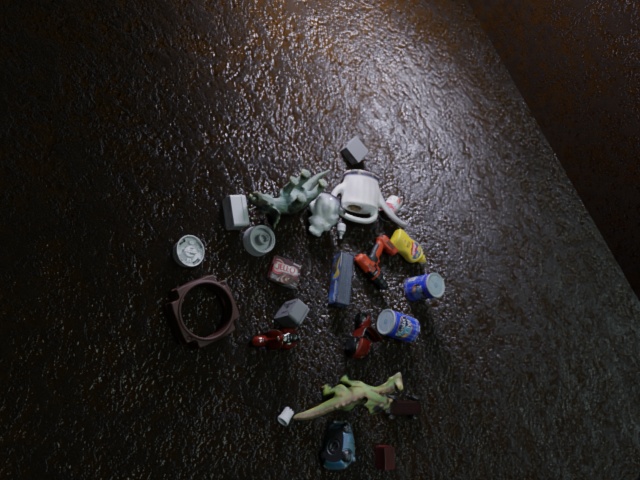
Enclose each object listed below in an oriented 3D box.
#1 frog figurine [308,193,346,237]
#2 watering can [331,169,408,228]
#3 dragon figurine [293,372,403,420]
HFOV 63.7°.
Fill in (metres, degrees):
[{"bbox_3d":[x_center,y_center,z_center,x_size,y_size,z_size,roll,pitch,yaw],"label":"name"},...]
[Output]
[{"bbox_3d":[0.006,-0.099,1.963,0.138,0.120,0.162,38,62,18],"label":"frog figurine"},{"bbox_3d":[0.205,-0.168,2.112,0.347,0.102,0.228,11,70,-18],"label":"watering can"},{"bbox_3d":[0.130,0.553,1.777,0.414,0.241,0.122,-18,93,-39],"label":"dragon figurine"}]
